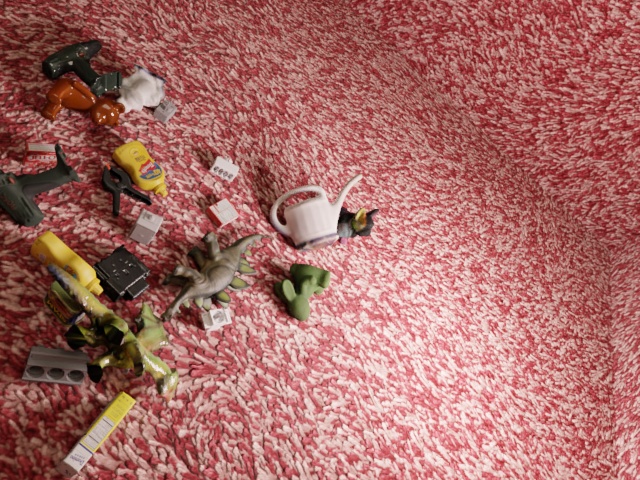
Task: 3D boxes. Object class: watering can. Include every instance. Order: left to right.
[{"bbox_3d":[0.005,-0.088,1.754,0.348,0.103,0.225,-18,86,-1],"label":"watering can"}]

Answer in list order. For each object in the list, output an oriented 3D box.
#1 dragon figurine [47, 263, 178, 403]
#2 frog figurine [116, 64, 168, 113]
[{"bbox_3d":[-0.466,0.212,1.232,0.412,0.121,0.243,58,10,4],"label":"dragon figurine"},{"bbox_3d":[-0.591,-0.478,1.690,0.136,0.123,0.160,32,81,-27],"label":"frog figurine"}]
